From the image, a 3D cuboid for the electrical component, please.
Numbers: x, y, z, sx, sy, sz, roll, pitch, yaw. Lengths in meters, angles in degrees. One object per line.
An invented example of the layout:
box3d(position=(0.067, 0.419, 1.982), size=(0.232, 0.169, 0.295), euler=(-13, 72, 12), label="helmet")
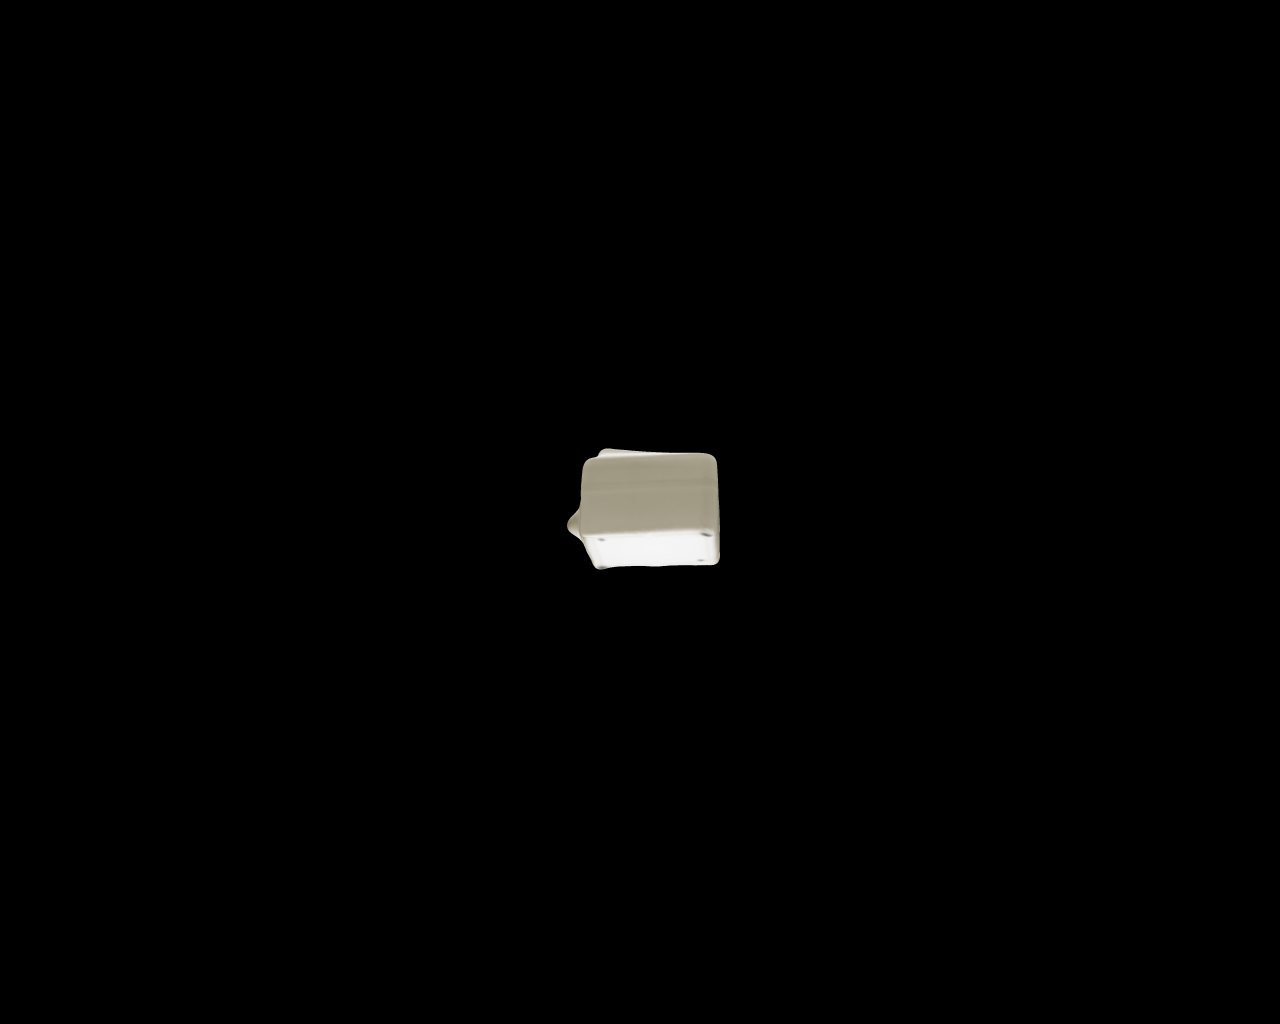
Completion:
box3d(position=(0.001, -0.003, 0.650), size=(0.096, 0.061, 0.061), euler=(-2, -24, 5), label="electrical component")
